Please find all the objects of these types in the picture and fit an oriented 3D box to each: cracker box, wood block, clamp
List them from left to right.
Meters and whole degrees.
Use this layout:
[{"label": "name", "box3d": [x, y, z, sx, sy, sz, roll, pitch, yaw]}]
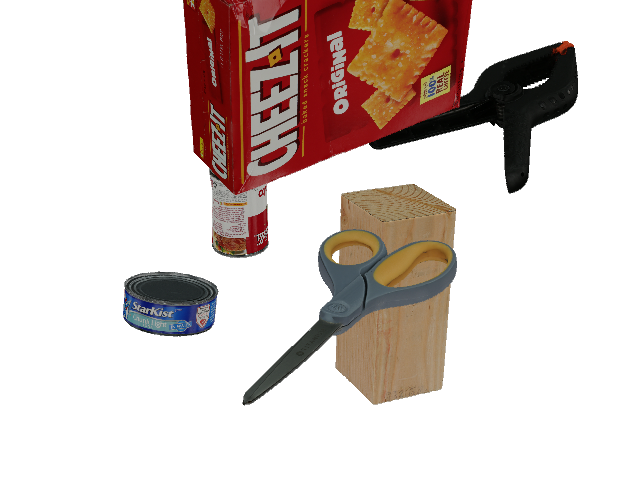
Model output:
[{"label": "cracker box", "box3d": [0.011, -0.144, 0.782, 0.213, 0.164, 0.072, -24, 49, -25]}, {"label": "wood block", "box3d": [0.077, 0.055, 1.126, 0.090, 0.206, 0.091, -9, 24, -24]}, {"label": "clamp", "box3d": [0.167, -0.113, 0.937, 0.209, 0.036, 0.165, -33, 40, -24]}]

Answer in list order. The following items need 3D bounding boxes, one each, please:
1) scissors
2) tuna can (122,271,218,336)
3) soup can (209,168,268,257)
[{"label": "scissors", "box3d": [0.001, 0.036, 0.638, 0.201, 0.016, 0.096, -24, 36, -38]}, {"label": "tuna can", "box3d": [-0.138, 0.058, 0.981, 0.086, 0.034, 0.086, 7, 16, -2]}, {"label": "soup can", "box3d": [-0.096, -0.040, 1.258, 0.068, 0.102, 0.068, 0, 28, 0]}]
